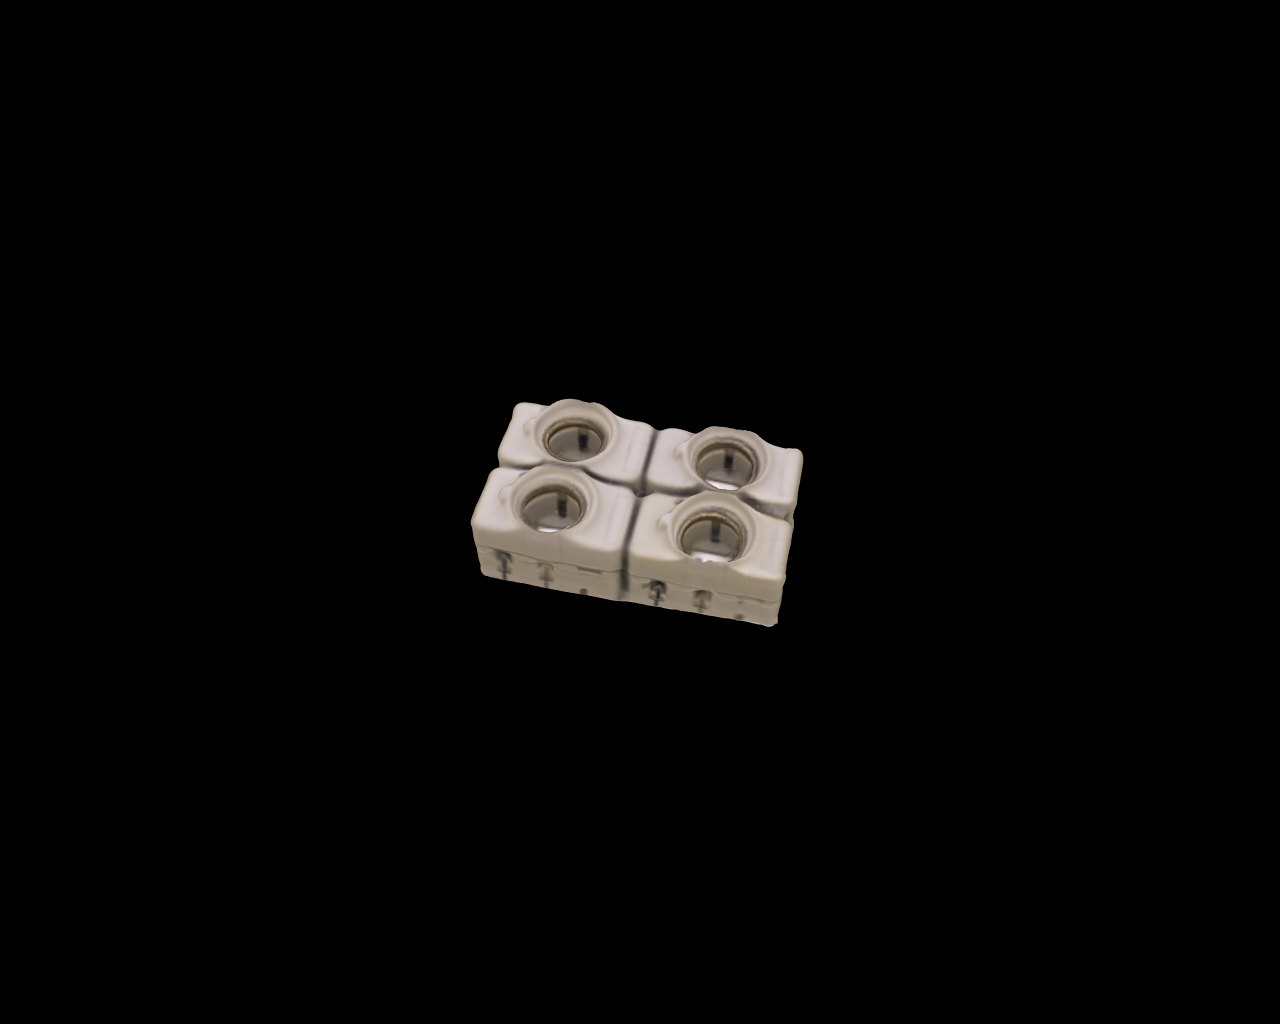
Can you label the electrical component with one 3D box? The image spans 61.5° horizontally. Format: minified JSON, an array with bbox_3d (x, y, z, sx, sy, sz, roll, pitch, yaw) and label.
[{"bbox_3d":[0.001,-0.003,0.650,0.186,0.105,0.060,10,-36,8],"label":"electrical component"}]
